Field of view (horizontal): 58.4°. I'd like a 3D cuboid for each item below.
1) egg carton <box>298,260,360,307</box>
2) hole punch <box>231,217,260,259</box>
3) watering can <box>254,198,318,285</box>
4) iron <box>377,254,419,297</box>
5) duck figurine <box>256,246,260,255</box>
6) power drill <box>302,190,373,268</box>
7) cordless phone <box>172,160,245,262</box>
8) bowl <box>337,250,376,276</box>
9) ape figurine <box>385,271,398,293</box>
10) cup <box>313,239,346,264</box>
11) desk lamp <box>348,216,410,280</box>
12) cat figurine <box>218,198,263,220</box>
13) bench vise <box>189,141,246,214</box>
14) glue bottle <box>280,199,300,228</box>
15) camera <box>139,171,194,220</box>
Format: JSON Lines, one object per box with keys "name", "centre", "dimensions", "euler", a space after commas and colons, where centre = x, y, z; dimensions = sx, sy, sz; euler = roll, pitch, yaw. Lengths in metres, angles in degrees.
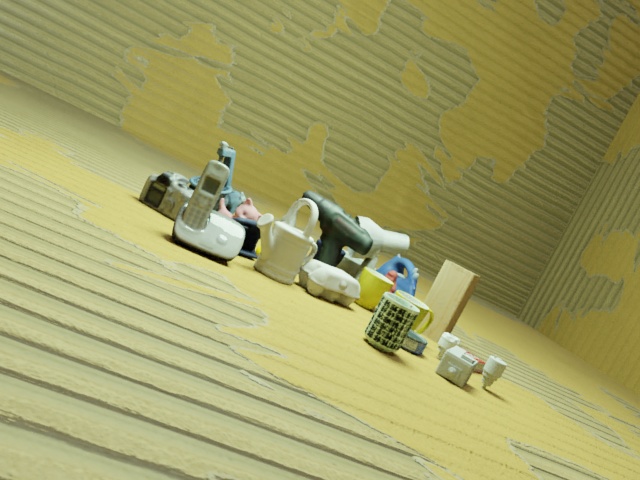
{"name": "egg carton", "centre": [0.023, 0.103, 1.370], "dimensions": [0.151, 0.069, 0.107], "euler": [23, 7, -36]}
{"name": "hole punch", "centre": [-0.192, -0.018, 1.376], "dimensions": [0.109, 0.091, 0.100], "euler": [22, 7, -41]}
{"name": "watering can", "centre": [-0.069, -0.006, 1.302], "dimensions": [0.100, 0.194, 0.173], "euler": [29, 6, 26]}
{"name": "iron", "centre": [0.280, 0.131, 1.939], "dimensions": [0.119, 0.141, 0.257], "euler": [25, 6, -21]}
{"name": "duck figurine", "centre": [-0.114, 0.016, 1.453], "dimensions": [0.077, 0.086, 0.104], "euler": [27, 5, 1]}
{"name": "power drill", "centre": [0.014, 0.005, 1.511], "dimensions": [0.229, 0.208, 0.076], "euler": [28, 6, 11]}
{"name": "cordless phone", "centre": [-0.210, -0.060, 1.190], "dimensions": [0.148, 0.185, 0.094], "euler": [25, 6, -19]}
{"name": "bowl", "centre": [0.088, 0.085, 1.819], "dimensions": [0.167, 0.075, 0.167], "euler": [27, 6, -2]}
{"name": "ape figurine", "centre": [0.215, 0.138, 1.825], "dimensions": [0.076, 0.092, 0.077], "euler": [22, 7, -41]}
{"name": "cup", "centre": [0.018, 0.057, 1.646], "dimensions": [0.091, 0.095, 0.118], "euler": [28, 6, 15]}
{"name": "desk lamp", "centre": [0.155, 0.057, 1.664], "dimensions": [0.203, 0.213, 0.118], "euler": [25, 6, -14]}
{"name": "cat figurine", "centre": [-0.221, -0.065, 1.532], "dimensions": [0.127, 0.118, 0.067], "euler": [27, 5, 4]}
{"name": "bench vise", "centre": [-0.287, -0.167, 1.641], "dimensions": [0.121, 0.220, 0.208], "euler": [28, 6, 17]}
{"name": "glue bottle", "centre": [-0.093, -0.032, 1.542], "dimensions": [0.037, 0.173, 0.078], "euler": [24, 6, -24]}
{"name": "camera", "centre": [-0.349, -0.109, 1.434], "dimensions": [0.143, 0.101, 0.137], "euler": [29, 6, 18]}
